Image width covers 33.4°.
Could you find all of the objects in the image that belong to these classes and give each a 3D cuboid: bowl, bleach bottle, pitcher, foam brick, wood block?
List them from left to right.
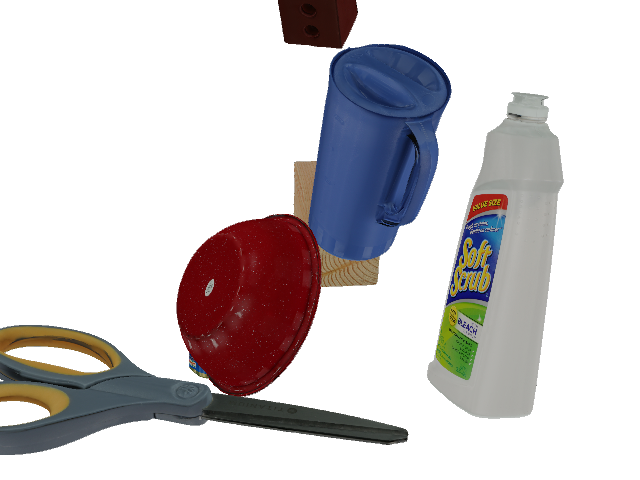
[{"bbox_3d":[-0.072,0.046,0.888,0.055,0.162,0.162,23,-14,-36],"label":"bowl"},{"bbox_3d":[-0.003,-0.204,0.875,0.053,0.051,0.078,8,-38,16],"label":"foam brick"},{"bbox_3d":[0.018,-0.027,1.416,0.090,0.090,0.206,-2,27,-6],"label":"wood block"},{"bbox_3d":[0.060,-0.086,1.210,0.145,0.243,0.149,20,45,7],"label":"pitcher"},{"bbox_3d":[0.144,0.008,0.849,0.068,0.251,0.103,2,14,-19],"label":"bleach bottle"}]

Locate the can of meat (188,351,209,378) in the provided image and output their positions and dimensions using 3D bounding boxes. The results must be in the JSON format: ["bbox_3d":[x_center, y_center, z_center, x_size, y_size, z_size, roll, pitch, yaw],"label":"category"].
[{"bbox_3d":[-0.104,0.106,1.234,0.101,0.084,0.058,-9,18,-35],"label":"can of meat"}]

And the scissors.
[{"bbox_3d":[-0.073,0.077,0.454,0.202,0.016,0.096,14,29,24],"label":"scissors"}]
